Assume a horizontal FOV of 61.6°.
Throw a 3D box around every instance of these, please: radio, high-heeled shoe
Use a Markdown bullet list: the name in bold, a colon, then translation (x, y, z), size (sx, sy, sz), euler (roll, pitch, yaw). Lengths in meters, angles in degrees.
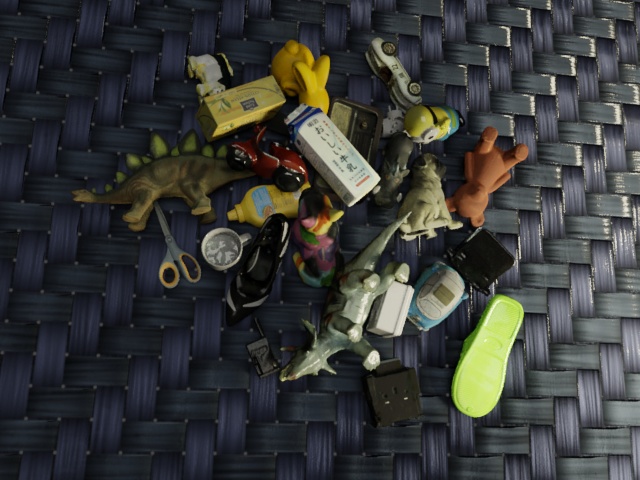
- **radio**: translation (0.063, -0.201, 1.232), size (0.131, 0.073, 0.229), euler (13, 78, -5)
- **high-heeled shoe**: translation (-0.129, 0.062, 1.111), size (0.086, 0.145, 0.248), euler (24, 74, -2)

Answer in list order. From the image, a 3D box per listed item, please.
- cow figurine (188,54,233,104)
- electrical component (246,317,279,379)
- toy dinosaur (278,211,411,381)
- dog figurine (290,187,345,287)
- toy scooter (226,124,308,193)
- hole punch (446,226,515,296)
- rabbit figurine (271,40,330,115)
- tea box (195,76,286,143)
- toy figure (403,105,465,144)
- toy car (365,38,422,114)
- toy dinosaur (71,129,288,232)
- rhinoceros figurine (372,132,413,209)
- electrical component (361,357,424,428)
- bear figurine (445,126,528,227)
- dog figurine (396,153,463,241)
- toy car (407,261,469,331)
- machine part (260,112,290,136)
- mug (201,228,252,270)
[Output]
- **cow figurine**: translation (-0.233, -0.342, 1.222), size (0.098, 0.068, 0.167), euler (-19, 83, -18)
- **electrical component**: translation (-0.127, 0.223, 1.114), size (0.048, 0.075, 0.119), euler (-23, 87, -13)
- **toy dinosaur**: translation (0.060, 0.124, 1.102), size (0.131, 0.192, 0.405), euler (37, 72, -34)
- **dog figurine**: translation (-0.002, -0.003, 1.108), size (0.108, 0.219, 0.191), euler (-11, 80, -7)
- **toy scooter**: translation (-0.106, -0.185, 1.157), size (0.184, 0.075, 0.135), euler (20, 50, -17)
- **hole punch**: translation (0.369, 0.040, 1.234), size (0.116, 0.092, 0.142), euler (-43, 90, 16)
- **rabbit figurine**: translation (-0.026, -0.352, 1.205), size (0.122, 0.162, 0.173), euler (-18, 76, -22)
- **tea box**: translation (-0.170, -0.279, 1.146), size (0.170, 0.098, 0.068), euler (-29, 90, -25)
- **toy figure**: translation (0.263, -0.272, 1.248), size (0.180, 0.082, 0.089), euler (-24, 66, -43)
- **toy car**: translation (0.178, -0.390, 1.290), size (0.056, 0.073, 0.201), euler (-28, 84, -17)
- **toy dinosaur**: translation (-0.280, -0.136, 1.152), size (0.471, 0.105, 0.198), euler (-8, 75, -21)
- **rhinoceros figurine**: translation (0.169, -0.154, 1.222), size (0.073, 0.112, 0.190), euler (22, 68, -6)
- **electrical component**: translation (0.152, 0.321, 1.147), size (0.115, 0.058, 0.134), euler (-10, 81, -13)
- **bear figurine**: translation (0.375, -0.141, 1.244), size (0.120, 0.132, 0.196), euler (32, 69, 3)
- **dog figurine**: translation (0.219, -0.105, 1.202), size (0.172, 0.121, 0.190), euler (2, 70, -53)
- **toy car**: translation (0.257, 0.119, 1.183), size (0.109, 0.103, 0.161), euler (45, 74, 3)
- **machine part**: translation (-0.101, -0.275, 1.242), size (0.139, 0.039, 0.084), euler (26, 71, -1)
- **mug**: translation (-0.197, 0.018, 1.130), size (0.109, 0.107, 0.081), euler (-33, 86, -18)
